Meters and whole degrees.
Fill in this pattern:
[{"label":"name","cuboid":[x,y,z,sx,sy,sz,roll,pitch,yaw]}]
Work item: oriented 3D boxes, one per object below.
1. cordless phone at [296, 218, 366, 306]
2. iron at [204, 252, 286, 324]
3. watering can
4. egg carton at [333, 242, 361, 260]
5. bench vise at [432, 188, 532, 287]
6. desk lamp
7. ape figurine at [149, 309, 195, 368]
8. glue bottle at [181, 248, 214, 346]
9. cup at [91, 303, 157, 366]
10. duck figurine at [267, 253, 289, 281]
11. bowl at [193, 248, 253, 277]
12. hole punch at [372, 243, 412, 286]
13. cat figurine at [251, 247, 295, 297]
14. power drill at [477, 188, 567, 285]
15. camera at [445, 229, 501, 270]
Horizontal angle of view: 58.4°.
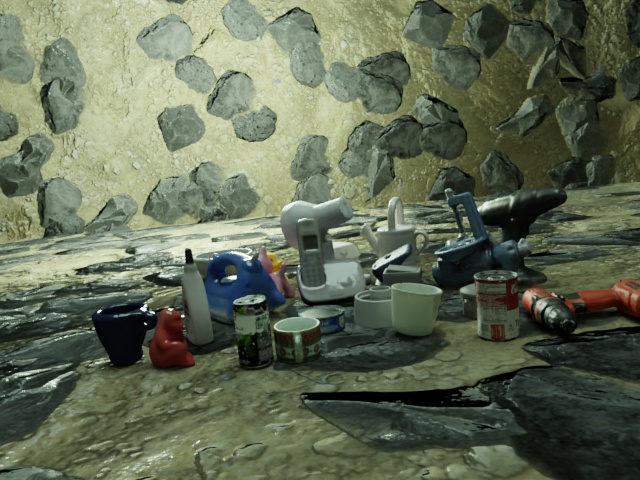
[{"label":"cordless phone","cuboid":[0.019,0.042,1.235,0.148,0.185,0.094,-7,9,-13]},{"label":"iron","cuboid":[-0.188,0.087,1.204,0.119,0.141,0.257,-12,11,-40]},{"label":"watering can","cuboid":[0.189,-0.013,1.470,0.172,0.194,0.101,-4,9,5]},{"label":"egg carton","cuboid":[0.033,0.048,1.581,0.151,0.069,0.107,-12,11,-41]},{"label":"bench vise","cuboid":[0.345,-0.007,1.247,0.207,0.220,0.121,-4,9,10]},{"label":"desk lamp","cuboid":[0.013,0.005,1.389,0.202,0.213,0.118,1,10,34]},{"label":"ape figurine","cuboid":[-0.241,0.157,0.929,0.076,0.092,0.078,-4,9,7]},{"label":"glue bottle","cuboid":[-0.228,0.099,1.034,0.037,0.173,0.078,-10,10,-29]},{"label":"cup","cuboid":[-0.314,0.159,0.950,0.117,0.095,0.092,-1,9,23]},{"label":"duck figurine","cuboid":[-0.131,0.074,1.444,0.104,0.086,0.078,-1,10,27]},{"label":"bowl","cuboid":[-0.264,0.073,1.575,0.167,0.075,0.167,-5,8,1]},{"label":"hole punch","cuboid":[0.173,0.058,1.354,0.101,0.091,0.109,-4,9,9]},{"label":"cat figurine","cuboid":[-0.124,0.075,1.324,0.127,0.118,0.067,2,11,39]},{"label":"power drill","cuboid":[0.444,-0.012,1.260,0.076,0.208,0.228,-10,10,-31]},{"label":"camera","cuboid":[0.370,0.031,1.384,0.142,0.101,0.137,-2,9,20]}]
